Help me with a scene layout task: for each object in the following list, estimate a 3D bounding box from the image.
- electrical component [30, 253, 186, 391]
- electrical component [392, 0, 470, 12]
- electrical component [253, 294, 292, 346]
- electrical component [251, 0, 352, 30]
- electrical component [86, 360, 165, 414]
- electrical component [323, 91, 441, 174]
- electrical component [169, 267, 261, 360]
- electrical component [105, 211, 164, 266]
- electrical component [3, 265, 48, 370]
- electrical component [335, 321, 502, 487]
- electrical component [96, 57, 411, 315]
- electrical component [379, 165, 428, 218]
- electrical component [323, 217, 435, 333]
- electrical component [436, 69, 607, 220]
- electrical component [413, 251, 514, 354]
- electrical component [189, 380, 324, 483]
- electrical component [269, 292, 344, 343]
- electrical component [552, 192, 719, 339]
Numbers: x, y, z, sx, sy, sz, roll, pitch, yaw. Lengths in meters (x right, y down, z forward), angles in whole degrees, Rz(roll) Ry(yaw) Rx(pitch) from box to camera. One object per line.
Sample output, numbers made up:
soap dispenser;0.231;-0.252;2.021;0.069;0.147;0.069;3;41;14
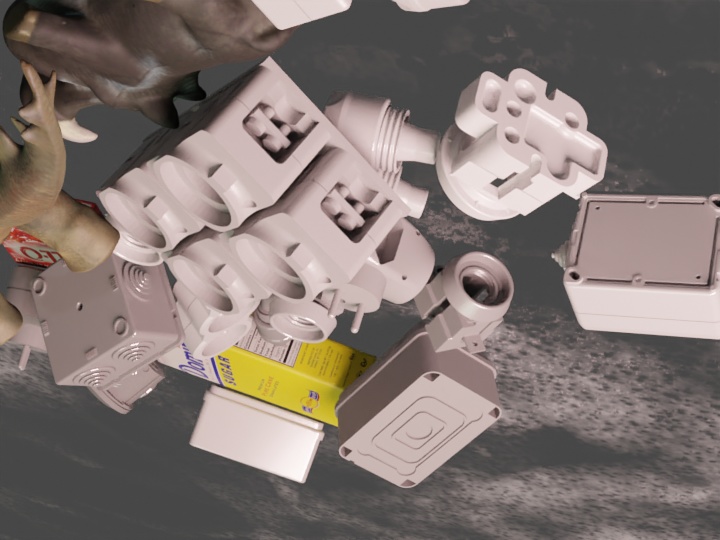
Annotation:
electrical component;-0.180;0.028;0.757;0.100;0.099;0.048;-31;158;26
electrical component;0.042;-0.129;0.455;0.061;0.035;0.035;0;148;27
electrical component;-0.065;0.030;0.812;0.035;0.035;0.061;10;149;15
electrical component;-0.009;-0.142;0.426;0.077;0.065;0.047;-7;144;38
electrical component;-0.207;0.077;0.910;0.080;0.051;0.080;52;179;2
electrical component;0.011;-0.070;0.572;0.062;0.043;0.043;12;152;8
electrical component;-0.111;0.004;0.772;0.073;0.052;0.138;54;153;15
electrical component;-0.140;-0.037;0.708;0.066;0.055;0.048;-4;146;36
electrical component;-0.268;0.046;0.884;0.052;0.073;0.138;16;166;-11
electrical component;0.042;0.101;0.810;0.078;0.057;0.113;31;121;-25
electrical component;-0.071;-0.036;0.600;0.105;0.060;0.186;46;155;-17
electrical component;0.007;-0.047;0.617;0.062;0.043;0.043;18;153;-3
electrical component;0.000;0.000;0.669;0.077;0.079;0.043;33;150;-27
electrical component;0.075;-0.059;0.542;0.078;0.058;0.057;27;148;-19
electrical component;0.068;0.019;0.694;0.048;0.066;0.055;-9;156;-29
electrical component;-0.093;0.141;0.969;0.109;0.056;0.109;20;178;-6
electrical component;-0.035;0.017;0.747;0.066;0.055;0.048;27;151;-18
electrical component;0.156;-0.001;0.596;0.096;0.061;0.061;3;150;25
